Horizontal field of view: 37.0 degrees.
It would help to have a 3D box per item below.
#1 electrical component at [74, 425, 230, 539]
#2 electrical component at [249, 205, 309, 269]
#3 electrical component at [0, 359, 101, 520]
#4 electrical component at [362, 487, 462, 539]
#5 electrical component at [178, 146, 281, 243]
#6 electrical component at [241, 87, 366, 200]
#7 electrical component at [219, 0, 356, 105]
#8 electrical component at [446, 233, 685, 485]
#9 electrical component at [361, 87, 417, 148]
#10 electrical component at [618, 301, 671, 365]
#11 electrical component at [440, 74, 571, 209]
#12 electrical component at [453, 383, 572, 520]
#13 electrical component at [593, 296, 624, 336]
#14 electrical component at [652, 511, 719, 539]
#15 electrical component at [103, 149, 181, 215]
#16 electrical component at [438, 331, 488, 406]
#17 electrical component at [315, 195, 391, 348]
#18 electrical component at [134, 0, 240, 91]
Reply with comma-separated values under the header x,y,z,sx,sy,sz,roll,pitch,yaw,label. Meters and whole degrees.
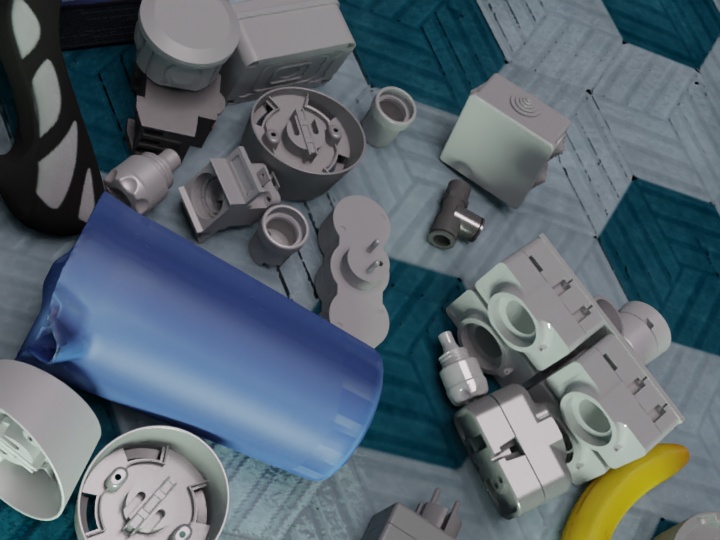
x,y,z,sx,sy,sz,roll,pitch,yaw,label
-0.144,0.162,0.733,0.099,0.064,0.099,10,62,-20,electrical component
-0.067,-0.025,0.872,0.040,0.046,0.040,10,62,-20,electrical component
-0.222,0.109,0.706,0.099,0.099,0.064,34,51,-6,electrical component
0.053,0.201,0.815,0.083,0.047,0.075,34,57,-6,electrical component
-0.102,-0.059,0.860,0.064,0.081,0.042,-6,67,-51,electrical component
-0.050,-0.109,0.910,0.099,0.064,0.099,10,62,-20,electrical component
-0.071,-0.194,0.934,0.113,0.078,0.057,-18,77,-30,electrical component
0.162,0.078,0.890,0.060,0.105,0.186,-32,81,-33,electrical component
0.024,-0.136,0.968,0.040,0.046,0.040,10,62,-20,electrical component
0.243,0.063,0.966,0.047,0.055,0.055,-33,82,-30,electrical component
0.133,-0.118,0.977,0.100,0.099,0.048,35,51,8,electrical component
0.126,0.144,0.866,0.059,0.053,0.095,-22,76,-18,electrical component
0.191,0.055,0.939,0.044,0.065,0.044,25,49,-33,electrical component
0.282,0.258,0.884,0.108,0.060,0.108,10,62,-20,electrical component
-0.168,-0.073,0.850,0.043,0.043,0.062,44,55,0,electrical component
0.082,0.080,0.895,0.035,0.035,0.061,-11,68,-29,electrical component
0.000,0.000,0.873,0.052,0.073,0.138,12,62,-19,electrical component
-0.140,-0.186,0.858,0.080,0.051,0.080,10,62,-20,electrical component
